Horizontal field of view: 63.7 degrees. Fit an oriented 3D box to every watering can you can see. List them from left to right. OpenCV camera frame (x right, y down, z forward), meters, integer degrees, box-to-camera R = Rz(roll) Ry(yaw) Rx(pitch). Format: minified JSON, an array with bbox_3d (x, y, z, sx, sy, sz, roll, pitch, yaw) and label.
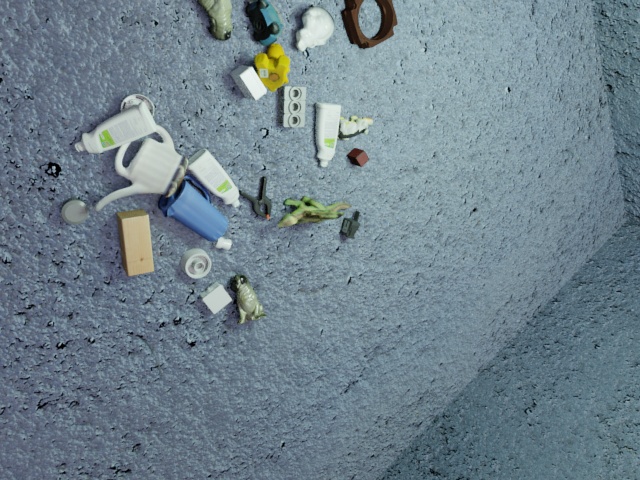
[{"bbox_3d":[-0.579,-0.212,1.708,0.223,0.103,0.351,28,76,-20],"label":"watering can"}]

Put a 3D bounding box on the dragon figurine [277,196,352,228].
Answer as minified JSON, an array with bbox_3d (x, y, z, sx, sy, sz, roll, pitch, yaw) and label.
[{"bbox_3d":[0.006,-0.104,2.059,0.412,0.244,0.121,-11,108,-27],"label":"dragon figurine"}]

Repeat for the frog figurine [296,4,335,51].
[{"bbox_3d":[-0.026,-0.771,1.893,0.161,0.123,0.134,-55,146,-19],"label":"frog figurine"}]
